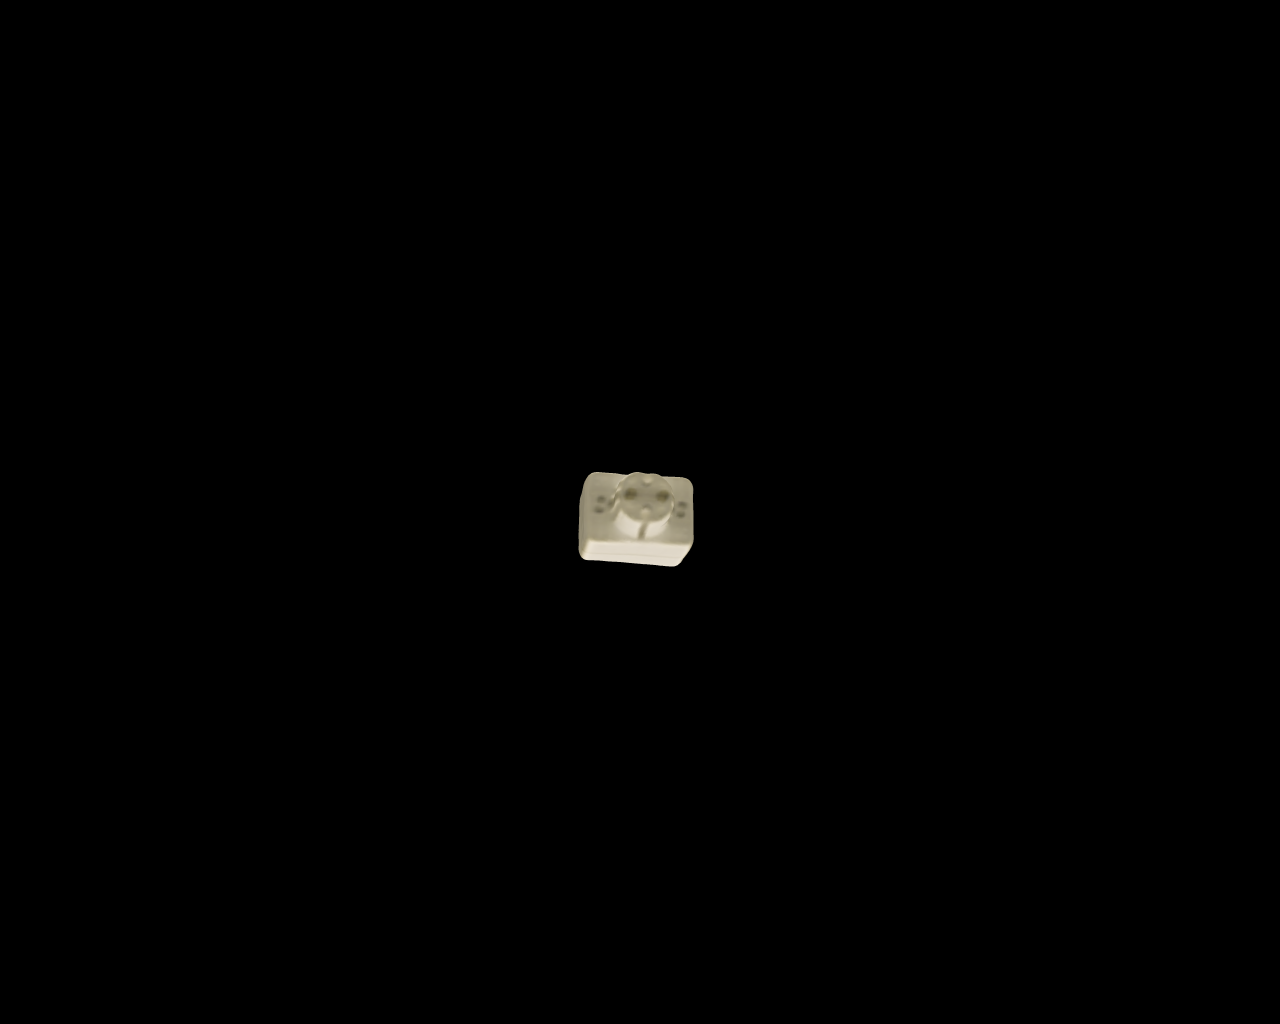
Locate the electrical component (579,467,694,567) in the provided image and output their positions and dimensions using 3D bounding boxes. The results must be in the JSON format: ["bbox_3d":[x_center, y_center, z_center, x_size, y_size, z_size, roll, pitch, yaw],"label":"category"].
[{"bbox_3d":[0.001,-0.003,0.650,0.066,0.047,0.076,4,-23,-9],"label":"electrical component"}]
